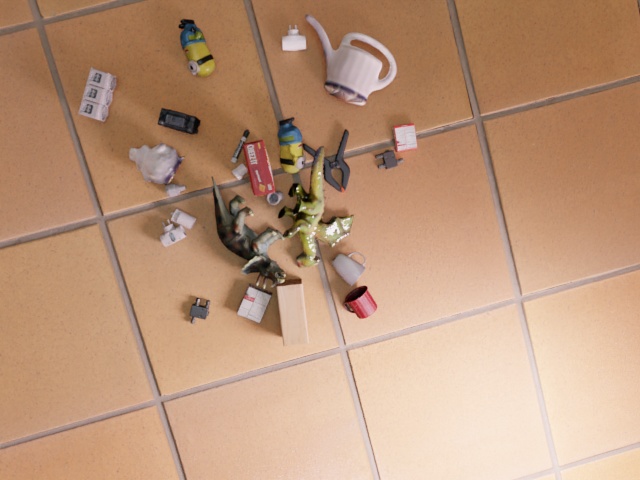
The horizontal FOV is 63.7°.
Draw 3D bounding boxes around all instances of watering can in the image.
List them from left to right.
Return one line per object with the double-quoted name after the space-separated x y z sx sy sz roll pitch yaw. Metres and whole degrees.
0.077 -0.581 1.692 0.347 0.104 0.223 22 95 -7 "watering can"

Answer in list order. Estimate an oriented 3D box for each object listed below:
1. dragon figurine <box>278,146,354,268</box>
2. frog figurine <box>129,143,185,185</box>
0.005 -0.088 1.748 0.241 0.124 0.408 24 97 -27 "dragon figurine"
-0.540 -0.258 1.670 0.158 0.125 0.135 29 113 -18 "frog figurine"
